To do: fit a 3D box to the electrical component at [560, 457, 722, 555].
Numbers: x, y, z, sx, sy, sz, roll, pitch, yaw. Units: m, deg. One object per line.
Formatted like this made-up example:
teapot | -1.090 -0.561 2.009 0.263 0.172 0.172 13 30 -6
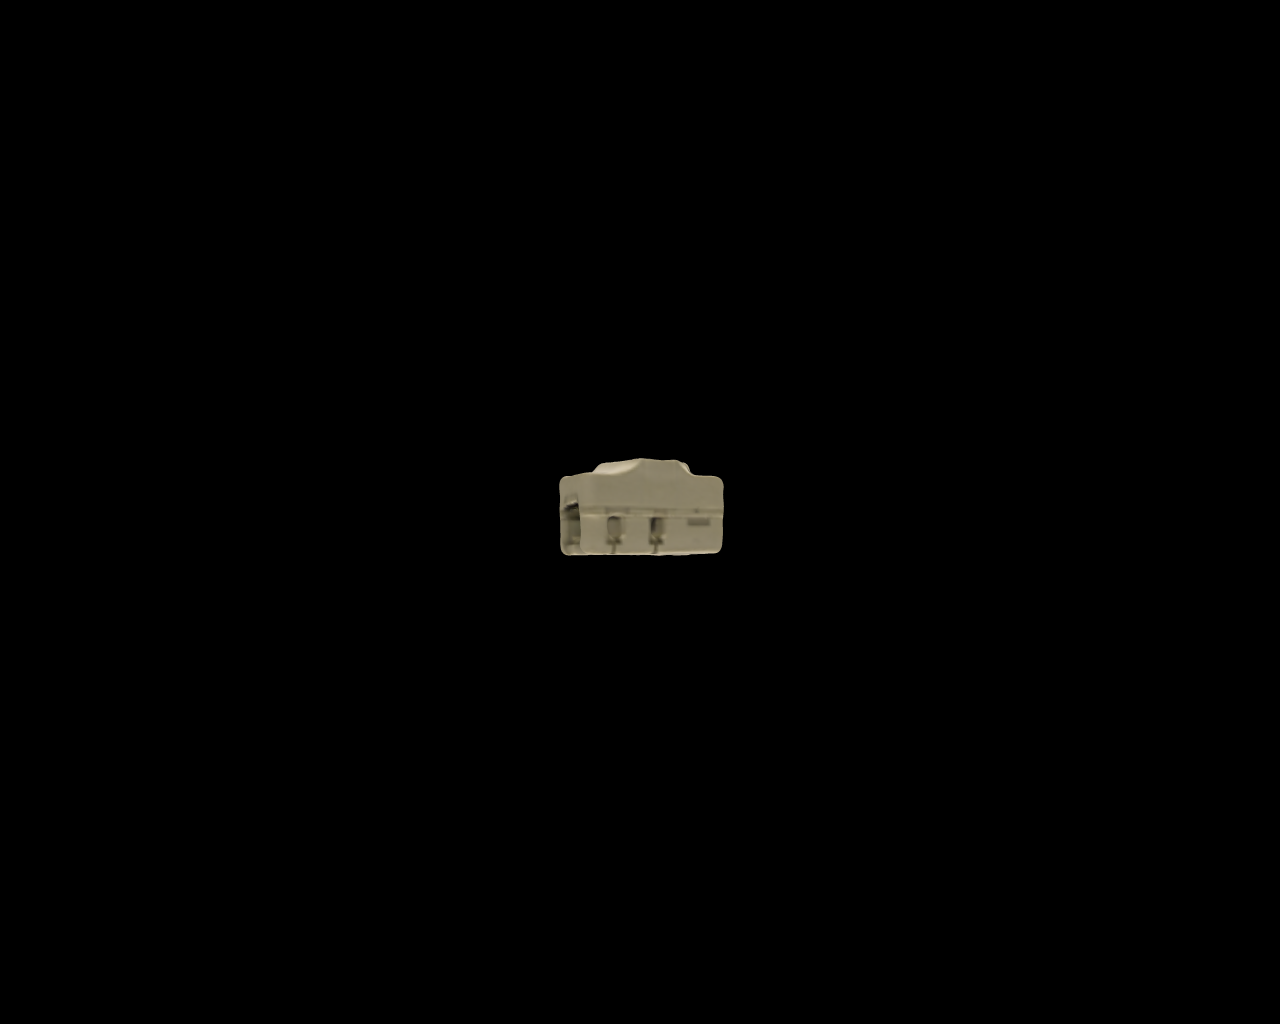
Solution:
electrical component | 0.001 -0.003 0.650 0.089 0.055 0.050 1 -4 -23
